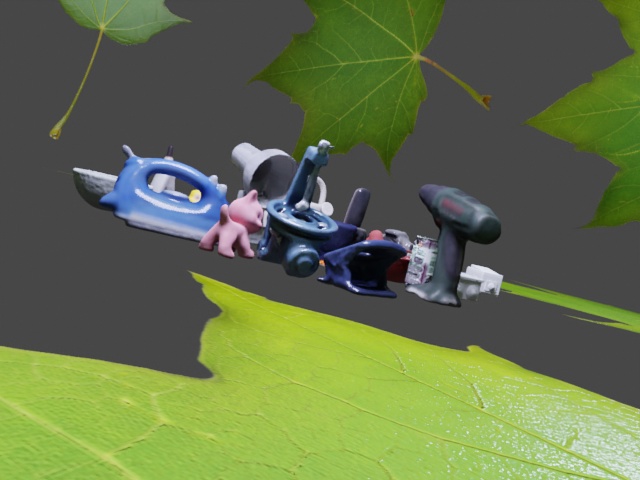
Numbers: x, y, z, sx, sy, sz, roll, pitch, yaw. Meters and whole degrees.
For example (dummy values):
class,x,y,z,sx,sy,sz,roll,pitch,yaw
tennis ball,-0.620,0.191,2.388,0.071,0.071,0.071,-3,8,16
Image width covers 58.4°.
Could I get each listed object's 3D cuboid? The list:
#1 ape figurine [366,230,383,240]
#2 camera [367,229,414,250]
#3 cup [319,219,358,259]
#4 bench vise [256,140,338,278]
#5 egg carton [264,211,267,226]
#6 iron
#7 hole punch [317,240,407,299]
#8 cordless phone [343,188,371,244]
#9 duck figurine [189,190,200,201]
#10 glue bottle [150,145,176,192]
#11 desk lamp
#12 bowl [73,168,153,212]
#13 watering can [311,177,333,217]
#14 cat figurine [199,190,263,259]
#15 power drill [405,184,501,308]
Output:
class,x,y,z,sx,sy,sz,roll,pitch,yaw
ape figurine,0.129,0.022,1.372,0.078,0.092,0.076,12,4,-26
camera,0.172,0.016,1.559,0.142,0.101,0.137,17,5,41
cup,0.011,0.004,1.176,0.118,0.095,0.091,13,4,-7
bench vise,-0.047,-0.060,0.952,0.122,0.220,0.206,11,5,-40
egg carton,-0.159,-0.044,1.495,0.151,0.069,0.107,11,4,-37
iron,-0.259,-0.078,1.056,0.259,0.141,0.118,13,4,-15
hole punch,0.064,0.037,0.886,0.109,0.091,0.100,10,5,-43
cordless phone,0.060,-0.046,1.430,0.093,0.185,0.148,16,4,37
duck figurine,-0.284,-0.072,1.329,0.077,0.086,0.105,16,4,32
glue bottle,-0.374,-0.142,1.376,0.037,0.173,0.078,15,4,17
desk lamp,-0.150,-0.099,1.231,0.118,0.213,0.202,11,5,-40
bowl,-0.452,-0.101,1.237,0.167,0.075,0.167,14,4,-1
watering can,-0.026,-0.082,1.597,0.172,0.194,0.101,16,4,33
cat figurine,-0.140,-0.032,0.976,0.067,0.118,0.128,15,4,20
power drill,0.224,0.006,1.029,0.076,0.208,0.229,12,4,-24
